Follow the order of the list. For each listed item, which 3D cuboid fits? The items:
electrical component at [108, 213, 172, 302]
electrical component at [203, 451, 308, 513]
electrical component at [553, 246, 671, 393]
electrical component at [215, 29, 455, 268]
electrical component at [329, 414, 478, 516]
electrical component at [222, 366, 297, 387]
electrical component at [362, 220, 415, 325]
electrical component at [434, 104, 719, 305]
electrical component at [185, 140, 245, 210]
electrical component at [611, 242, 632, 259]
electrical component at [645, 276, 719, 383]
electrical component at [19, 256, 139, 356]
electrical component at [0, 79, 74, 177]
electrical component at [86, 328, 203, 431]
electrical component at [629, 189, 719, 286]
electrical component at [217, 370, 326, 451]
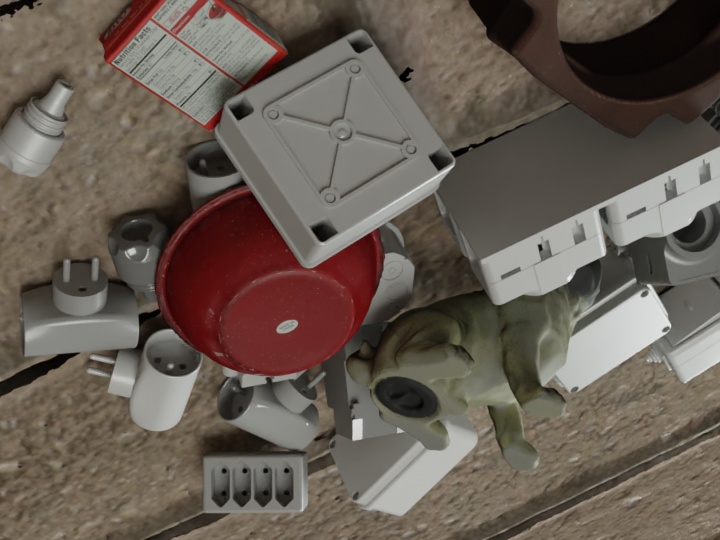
[{"bbox_3d":[-0.147,-0.005,0.741,0.043,0.043,0.062,-16,135,-10],"label":"electrical component"},{"bbox_3d":[-0.086,0.178,0.918,0.083,0.047,0.075,-1,176,4],"label":"electrical component"},{"bbox_3d":[0.201,0.044,0.926,0.113,0.057,0.078,-35,134,8],"label":"electrical component"},{"bbox_3d":[-0.016,-0.076,0.671,0.109,0.108,0.056,-32,174,-19],"label":"electrical component"},{"bbox_3d":[0.035,0.149,0.932,0.057,0.078,0.113,25,116,-41],"label":"electrical component"},{"bbox_3d":[-0.072,0.056,0.826,0.066,0.048,0.055,-9,139,-17],"label":"electrical component"},{"bbox_3d":[0.000,0.000,0.804,0.080,0.051,0.080,-12,133,-14],"label":"electrical component"},{"bbox_3d":[0.157,-0.060,0.783,0.186,0.105,0.060,-25,135,-1],"label":"electrical component"},{"bbox_3d":[-0.092,-0.043,0.731,0.043,0.043,0.081,-14,133,-12],"label":"electrical component"},{"bbox_3d":[0.248,-0.025,0.898,0.078,0.040,0.040,-11,132,-14],"label":"electrical component"},{"bbox_3d":[0.297,0.050,0.971,0.096,0.061,0.061,-34,134,7],"label":"electrical component"},{"bbox_3d":[-0.194,0.022,0.743,0.077,0.043,0.079,-3,130,-21],"label":"electrical component"},{"bbox_3d":[-0.194,-0.088,0.653,0.035,0.035,0.061,24,113,-37],"label":"electrical component"},{"bbox_3d":[-0.164,0.078,0.803,0.079,0.043,0.077,15,138,-11],"label":"electrical component"},{"bbox_3d":[0.293,-0.046,0.855,0.150,0.062,0.089,-13,93,-13],"label":"electrical component"},{"bbox_3d":[-0.062,0.103,0.872,0.079,0.044,0.077,-43,132,16],"label":"electrical component"}]
